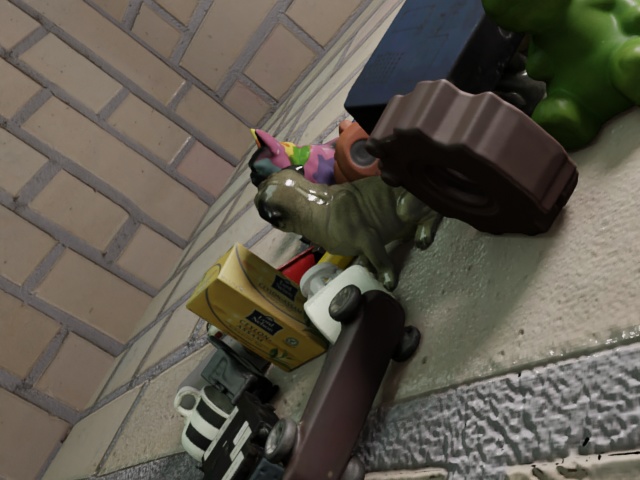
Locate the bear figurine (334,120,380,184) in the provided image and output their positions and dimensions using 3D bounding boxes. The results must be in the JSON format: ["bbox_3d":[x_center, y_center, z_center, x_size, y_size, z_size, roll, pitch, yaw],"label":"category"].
[{"bbox_3d":[0.082,-0.115,0.781,0.132,0.120,0.196,-26,-5,5],"label":"bear figurine"}]

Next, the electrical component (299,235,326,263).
[{"bbox_3d":[-0.002,-0.002,0.909,0.078,0.045,0.102,-60,18,-23],"label":"electrical component"}]

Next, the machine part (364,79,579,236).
[{"bbox_3d":[0.127,-0.064,0.473,0.056,0.179,0.179,-60,17,-9],"label":"machine part"}]

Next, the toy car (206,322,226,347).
[{"bbox_3d":[-0.132,0.123,0.940,0.073,0.056,0.202,-44,-2,22],"label":"toy car"}]

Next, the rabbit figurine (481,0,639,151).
[{"bbox_3d":[0.220,-0.194,0.467,0.121,0.170,0.159,-26,33,58],"label":"rabbit figurine"}]

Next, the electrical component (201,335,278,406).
[{"bbox_3d":[-0.121,0.179,0.732,0.119,0.074,0.048,28,80,34],"label":"electrical component"}]

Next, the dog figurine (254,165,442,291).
[{"bbox_3d":[0.038,-0.052,0.649,0.172,0.190,0.121,-56,16,-11],"label":"dog figurine"}]

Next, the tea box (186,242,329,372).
[{"bbox_3d":[-0.075,0.092,0.703,0.098,0.169,0.068,-40,20,43],"label":"tea box"}]

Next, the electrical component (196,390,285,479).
[{"bbox_3d":[-0.084,0.250,0.610,0.115,0.058,0.134,-57,17,-5],"label":"electrical component"}]

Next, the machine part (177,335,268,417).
[{"bbox_3d":[-0.148,0.204,0.839,0.243,0.079,0.079,-45,18,23],"label":"machine part"}]

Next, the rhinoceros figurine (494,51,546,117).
[{"bbox_3d":[0.183,-0.177,0.653,0.190,0.112,0.073,8,91,57],"label":"rhinoceros figurine"}]

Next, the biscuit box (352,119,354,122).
[{"bbox_3d":[0.114,-0.213,0.987,0.063,0.059,0.203,-53,16,5],"label":"biscuit box"}]

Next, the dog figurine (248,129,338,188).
[{"bbox_3d":[-0.014,-0.140,0.920,0.191,0.219,0.108,-53,20,4],"label":"dog figurine"}]

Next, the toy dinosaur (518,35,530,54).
[{"bbox_3d":[0.260,-0.302,0.713,0.471,0.105,0.199,-47,10,24],"label":"toy dinosaur"}]

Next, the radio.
[{"bbox_3d":[0.135,-0.208,0.566,0.131,0.073,0.229,17,74,51],"label":"radio"}]

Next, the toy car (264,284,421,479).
[{"bbox_3d":[0.022,0.137,0.493,0.053,0.089,0.202,-22,37,61],"label":"toy car"}]
